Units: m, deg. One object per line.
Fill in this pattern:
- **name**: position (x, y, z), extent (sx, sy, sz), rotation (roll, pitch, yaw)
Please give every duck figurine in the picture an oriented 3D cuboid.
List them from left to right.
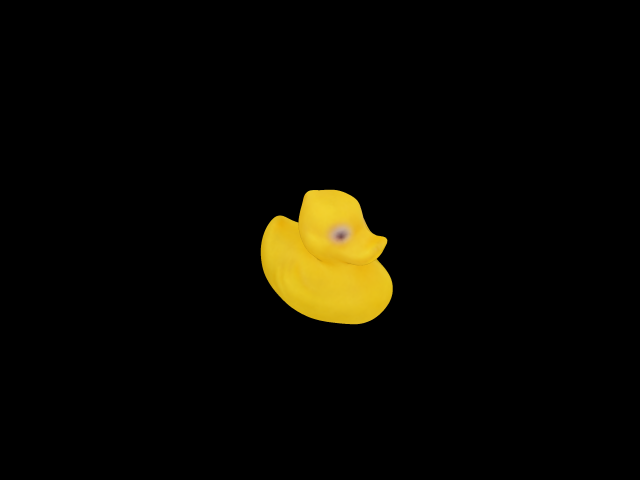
- **duck figurine**: position (0.004, 0.001, 0.400), extent (0.104, 0.086, 0.078), rotation (26, 50, 25)
